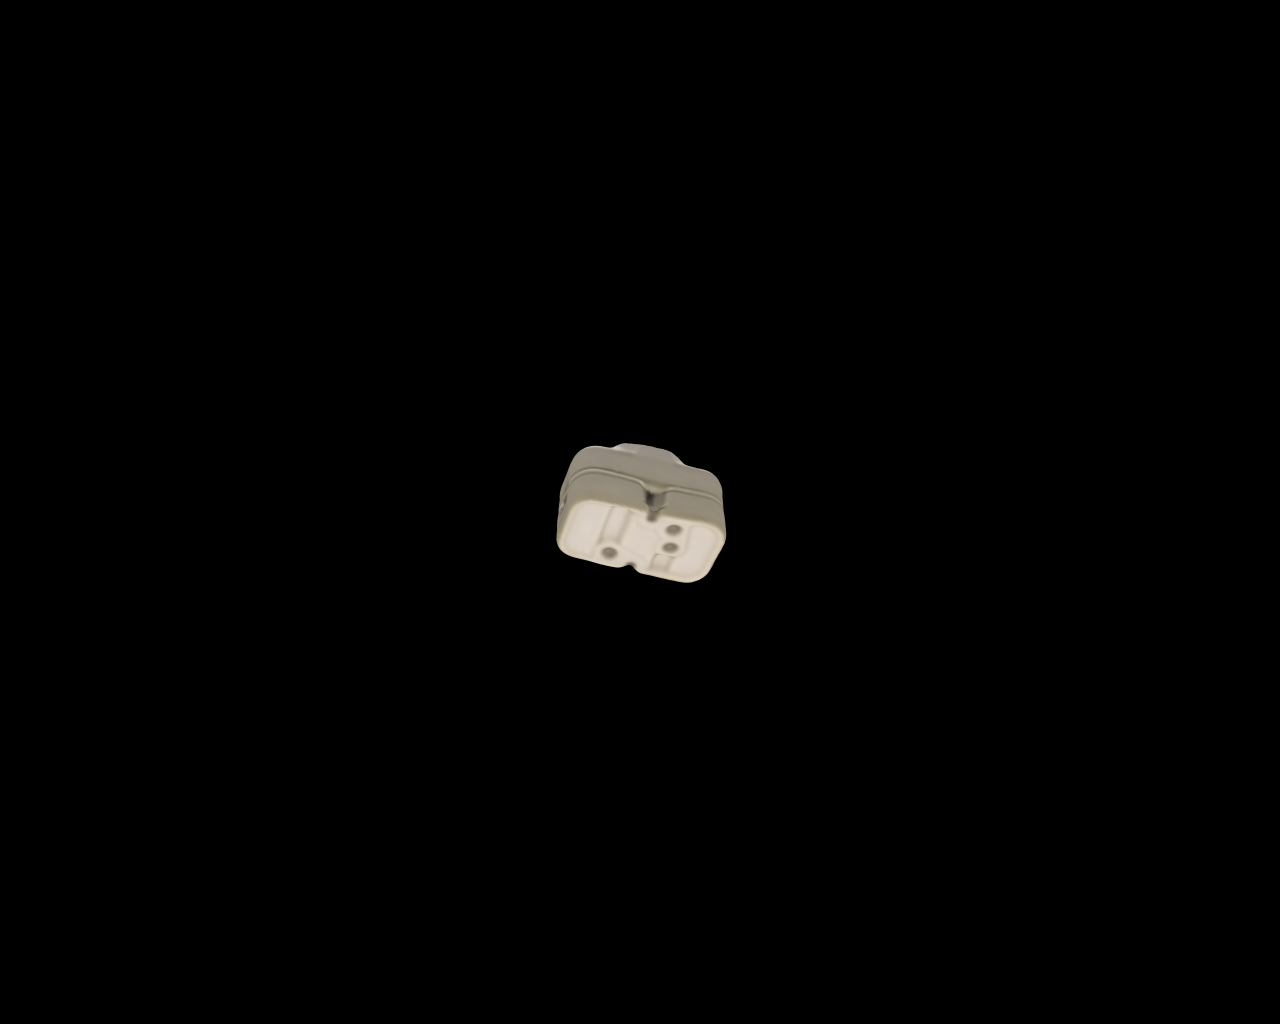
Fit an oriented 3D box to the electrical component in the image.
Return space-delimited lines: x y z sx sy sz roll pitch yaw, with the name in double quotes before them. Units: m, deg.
"electrical component" 0.001 -0.003 0.650 0.095 0.059 0.053 13 -47 -12
